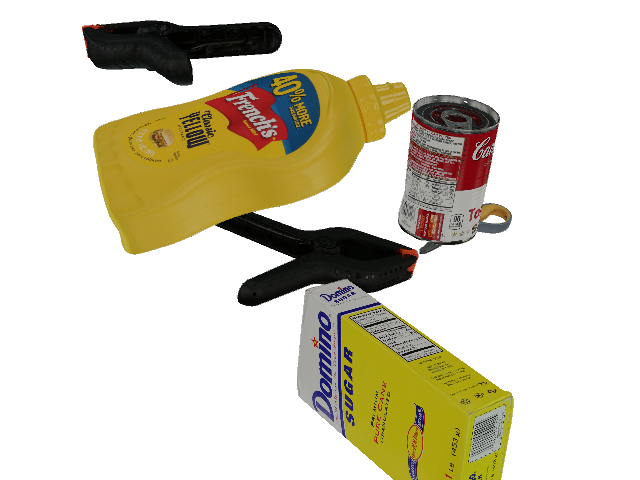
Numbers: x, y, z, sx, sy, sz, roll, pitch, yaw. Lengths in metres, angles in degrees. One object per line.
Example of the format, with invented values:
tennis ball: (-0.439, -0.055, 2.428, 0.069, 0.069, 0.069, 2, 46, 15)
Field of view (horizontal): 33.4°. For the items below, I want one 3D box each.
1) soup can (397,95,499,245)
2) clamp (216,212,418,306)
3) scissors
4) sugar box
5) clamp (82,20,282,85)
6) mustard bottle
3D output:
soup can: (0.100, -0.056, 0.850, 0.068, 0.102, 0.068, 5, 29, -3)
clamp: (-0.002, 0.021, 1.032, 0.209, 0.036, 0.164, 8, 29, -14)
scissors: (0.144, -0.025, 1.219, 0.201, 0.016, 0.096, -12, 40, -46)
sugar box: (0.050, 0.105, 0.722, 0.048, 0.093, 0.176, -14, 30, -36)
clamp: (-0.118, -0.157, 0.855, 0.172, 0.039, 0.120, 20, 28, 41)
mustard bottle: (-0.038, -0.059, 0.649, 0.191, 0.058, 0.096, -18, 43, -3)
